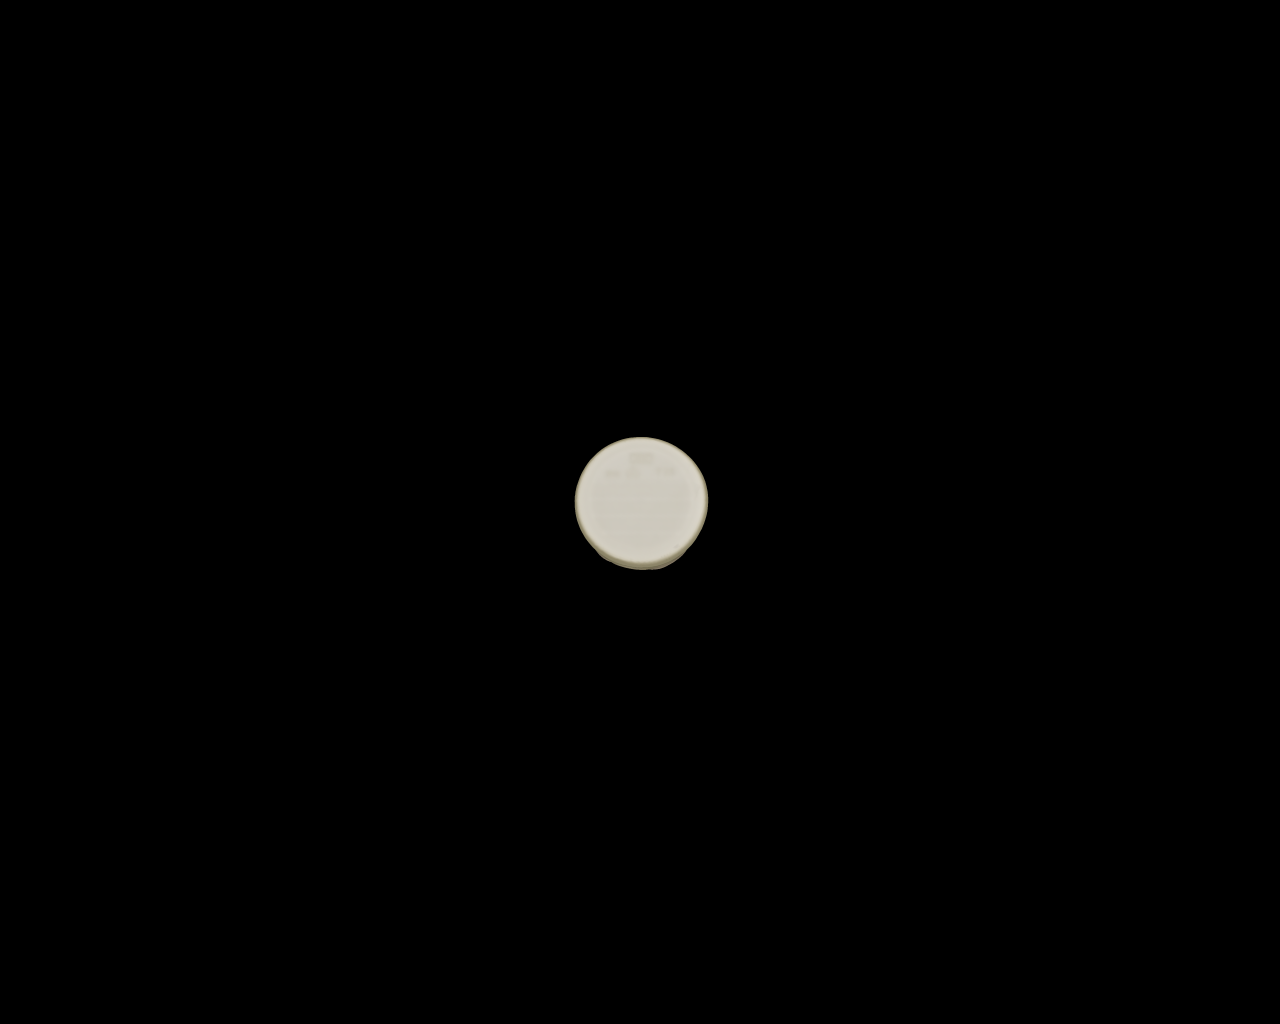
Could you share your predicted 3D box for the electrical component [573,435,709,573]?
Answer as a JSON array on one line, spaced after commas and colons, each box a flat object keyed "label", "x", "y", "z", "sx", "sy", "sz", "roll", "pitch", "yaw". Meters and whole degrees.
[{"label": "electrical component", "x": 0.001, "y": -0.003, "z": 0.650, "sx": 0.080, "sy": 0.080, "sz": 0.051, "roll": 0, "pitch": -12, "yaw": 0}]
